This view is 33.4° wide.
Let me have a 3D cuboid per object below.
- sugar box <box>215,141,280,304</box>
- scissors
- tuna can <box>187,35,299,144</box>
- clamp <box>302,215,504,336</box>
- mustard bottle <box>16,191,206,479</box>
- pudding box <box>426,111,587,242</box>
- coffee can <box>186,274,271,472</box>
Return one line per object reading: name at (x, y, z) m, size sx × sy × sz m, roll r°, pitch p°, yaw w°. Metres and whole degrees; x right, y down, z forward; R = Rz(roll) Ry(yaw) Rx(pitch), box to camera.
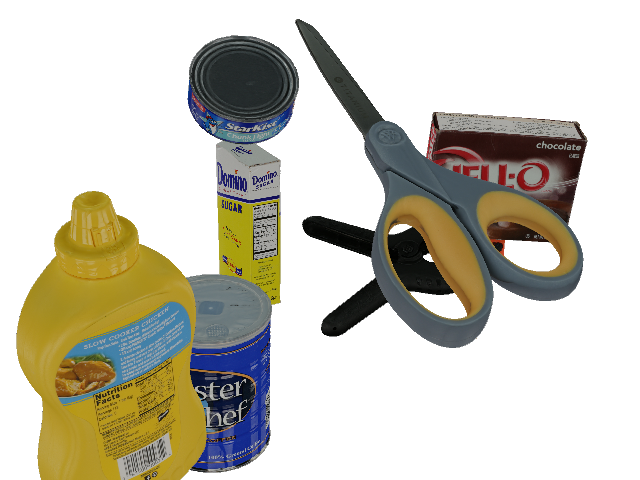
sugar box at (-0.082, -0.019, 1.212) m, size 0.048 × 0.176 × 0.093 m, roll -15°, pitch 27°, yaw -25°
scissors at (0.050, -0.037, 0.472) m, size 0.096 × 0.202 × 0.016 m, roll -1°, pitch -42°, yaw -12°
tuna can at (-0.061, -0.118, 0.837) m, size 0.086 × 0.086 × 0.034 m, roll 0°, pitch -32°, yaw -11°
clamp at (0.086, 0.029, 1.094) m, size 0.210 × 0.036 × 0.164 m, roll -3°, pitch 45°, yaw 2°
mustard bottle at (-0.111, 0.058, 0.567) m, size 0.096 × 0.192 × 0.058 m, roll -23°, pitch 43°, yaw -30°
pudding box at (0.134, -0.047, 0.801) m, size 0.113 × 0.090 × 0.039 m, roll 2°, pitch 34°, yaw -3°
coffee can at (-0.094, 0.115, 0.930) m, size 0.103 × 0.140 × 0.103 m, roll 1°, pitch 31°, yaw -1°
